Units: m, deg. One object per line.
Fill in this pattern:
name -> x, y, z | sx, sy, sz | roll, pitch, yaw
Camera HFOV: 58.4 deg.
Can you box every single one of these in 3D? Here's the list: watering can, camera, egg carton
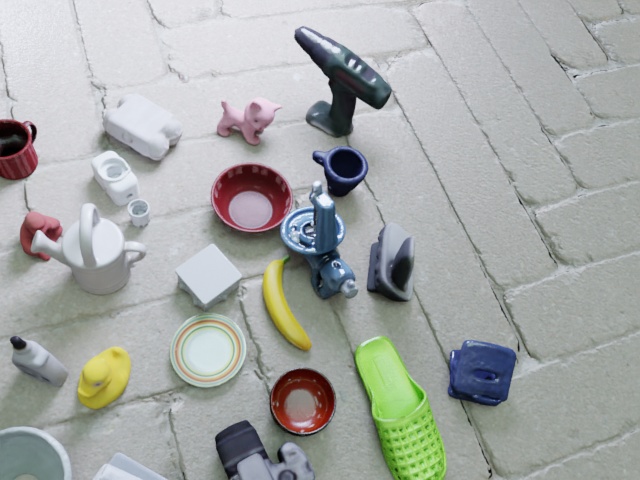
watering can -> -0.388, 0.014, 0.966 | 0.173, 0.194, 0.101 | -19, 68, -20
camera -> -0.097, 0.350, 0.901 | 0.143, 0.101, 0.136 | -22, 69, -21
egg carton -> -0.362, -0.231, 1.170 | 0.150, 0.069, 0.107 | 30, 61, 5

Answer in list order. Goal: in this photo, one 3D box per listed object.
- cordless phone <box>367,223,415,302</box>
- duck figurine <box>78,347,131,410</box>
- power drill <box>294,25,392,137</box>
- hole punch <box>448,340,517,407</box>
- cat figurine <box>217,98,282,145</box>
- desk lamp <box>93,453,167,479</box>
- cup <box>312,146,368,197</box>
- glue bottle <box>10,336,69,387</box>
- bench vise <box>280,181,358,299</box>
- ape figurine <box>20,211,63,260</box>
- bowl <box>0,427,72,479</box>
cordless phone -> 0.154, 0.022, 1.074 | 0.094, 0.185, 0.147 | 7, 62, -7
duck figurine -> -0.354, 0.216, 0.929 | 0.077, 0.086, 0.105 | 27, 61, 4
power drill -> 0.033, -0.324, 1.217 | 0.229, 0.208, 0.076 | 29, 61, 5
hole punch -> 0.296, 0.243, 1.040 | 0.108, 0.091, 0.101 | 13, 61, -4
cat figurine -> -0.149, -0.264, 1.202 | 0.128, 0.117, 0.067 | 14, 61, -3
desk lamp -> -0.241, 0.379, 0.793 | 0.203, 0.213, 0.118 | 27, 61, 4
cup -> 0.033, -0.137, 1.184 | 0.117, 0.095, 0.092 | 22, 61, 1
glue bottle -> -0.442, 0.180, 0.881 | 0.078, 0.173, 0.037 | 23, 61, 2
bench vise -> 0.017, -0.004, 1.040 | 0.207, 0.219, 0.122 | 40, 63, 11
ape figurine -> -0.501, -0.018, 1.018 | 0.078, 0.092, 0.076 | -35, 74, -25
bowl -> -0.445, 0.366, 0.839 | 0.167, 0.074, 0.167 | 5, 62, -9
